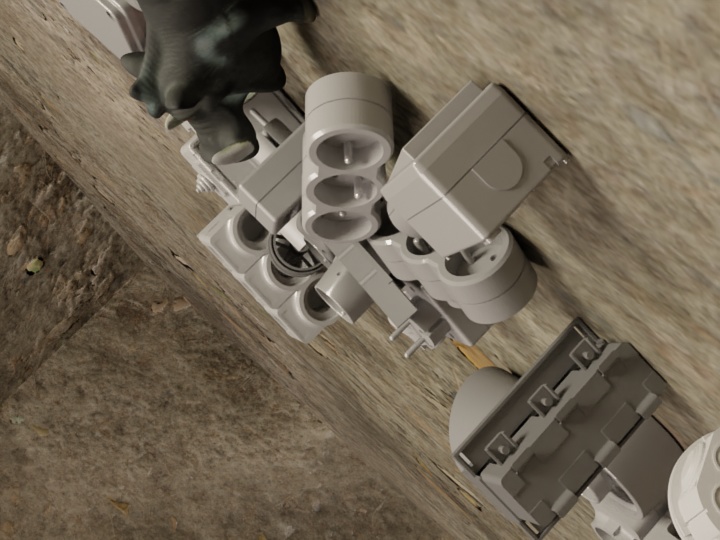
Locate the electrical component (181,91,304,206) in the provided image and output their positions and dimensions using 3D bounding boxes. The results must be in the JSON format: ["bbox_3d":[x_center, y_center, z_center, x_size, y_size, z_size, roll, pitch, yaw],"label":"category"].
[{"bbox_3d":[-0.091,-0.092,0.821,0.061,0.096,0.061,47,169,-13],"label":"electrical component"}]

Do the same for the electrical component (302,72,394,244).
[{"bbox_3d":[-0.010,-0.081,0.677,0.138,0.052,0.073,99,171,-62],"label":"electrical component"}]

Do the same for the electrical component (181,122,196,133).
[{"bbox_3d":[-0.112,-0.128,0.878,0.095,0.053,0.059,49,168,-21],"label":"electrical component"}]

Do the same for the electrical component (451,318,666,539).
[{"bbox_3d":[0.129,0.100,0.671,0.078,0.121,0.063,46,166,-6],"label":"electrical component"}]

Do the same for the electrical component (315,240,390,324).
[{"bbox_3d":[0.000,0.000,0.881,0.043,0.077,0.079,47,170,-15],"label":"electrical component"}]

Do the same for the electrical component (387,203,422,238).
[{"bbox_3d":[0.043,-0.047,0.644,0.043,0.043,0.081,44,169,1],"label":"electrical component"}]

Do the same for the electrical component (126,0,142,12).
[{"bbox_3d":[-0.158,-0.225,0.691,0.074,0.052,0.138,31,162,51],"label":"electrical component"}]

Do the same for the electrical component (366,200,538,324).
[{"bbox_3d":[0.065,0.000,0.712,0.138,0.052,0.073,30,162,53],"label":"electrical component"}]

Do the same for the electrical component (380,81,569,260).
[{"bbox_3d":[0.052,-0.050,0.555,0.061,0.061,0.096,45,169,-3],"label":"electrical component"}]

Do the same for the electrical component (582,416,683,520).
[{"bbox_3d":[0.176,0.133,0.778,0.108,0.060,0.108,43,169,11],"label":"electrical component"}]

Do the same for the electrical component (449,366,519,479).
[{"bbox_3d":[0.121,0.136,0.903,0.064,0.099,0.099,17,151,55],"label":"electrical component"}]

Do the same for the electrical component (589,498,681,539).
[{"bbox_3d":[0.258,0.235,0.857,0.105,0.060,0.186,33,164,45],"label":"electrical component"}]

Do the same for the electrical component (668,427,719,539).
[{"bbox_3d":[0.209,0.119,0.570,0.080,0.080,0.051,41,163,17],"label":"electrical component"}]

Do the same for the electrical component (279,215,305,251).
[{"bbox_3d":[-0.070,-0.061,0.995,0.081,0.043,0.043,45,169,-2],"label":"electrical component"}]

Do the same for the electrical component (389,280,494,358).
[{"bbox_3d":[0.054,0.031,0.802,0.065,0.076,0.047,49,168,-22],"label":"electrical component"}]

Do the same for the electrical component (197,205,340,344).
[{"bbox_3d":[-0.078,-0.009,1.093,0.150,0.089,0.062,48,168,-19],"label":"electrical component"}]

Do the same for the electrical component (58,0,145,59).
[{"bbox_3d":[-0.190,-0.217,0.827,0.109,0.056,0.108,42,169,12],"label":"electrical component"}]

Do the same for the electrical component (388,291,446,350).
[{"bbox_3d":[0.053,0.045,0.957,0.040,0.040,0.046,31,169,49],"label":"electrical component"}]

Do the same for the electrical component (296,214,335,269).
[{"bbox_3d":[-0.030,-0.036,0.942,0.079,0.044,0.077,42,170,35],"label":"electrical component"}]

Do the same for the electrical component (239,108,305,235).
[{"bbox_3d":[-0.059,-0.083,0.773,0.076,0.083,0.047,44,169,2],"label":"electrical component"}]
